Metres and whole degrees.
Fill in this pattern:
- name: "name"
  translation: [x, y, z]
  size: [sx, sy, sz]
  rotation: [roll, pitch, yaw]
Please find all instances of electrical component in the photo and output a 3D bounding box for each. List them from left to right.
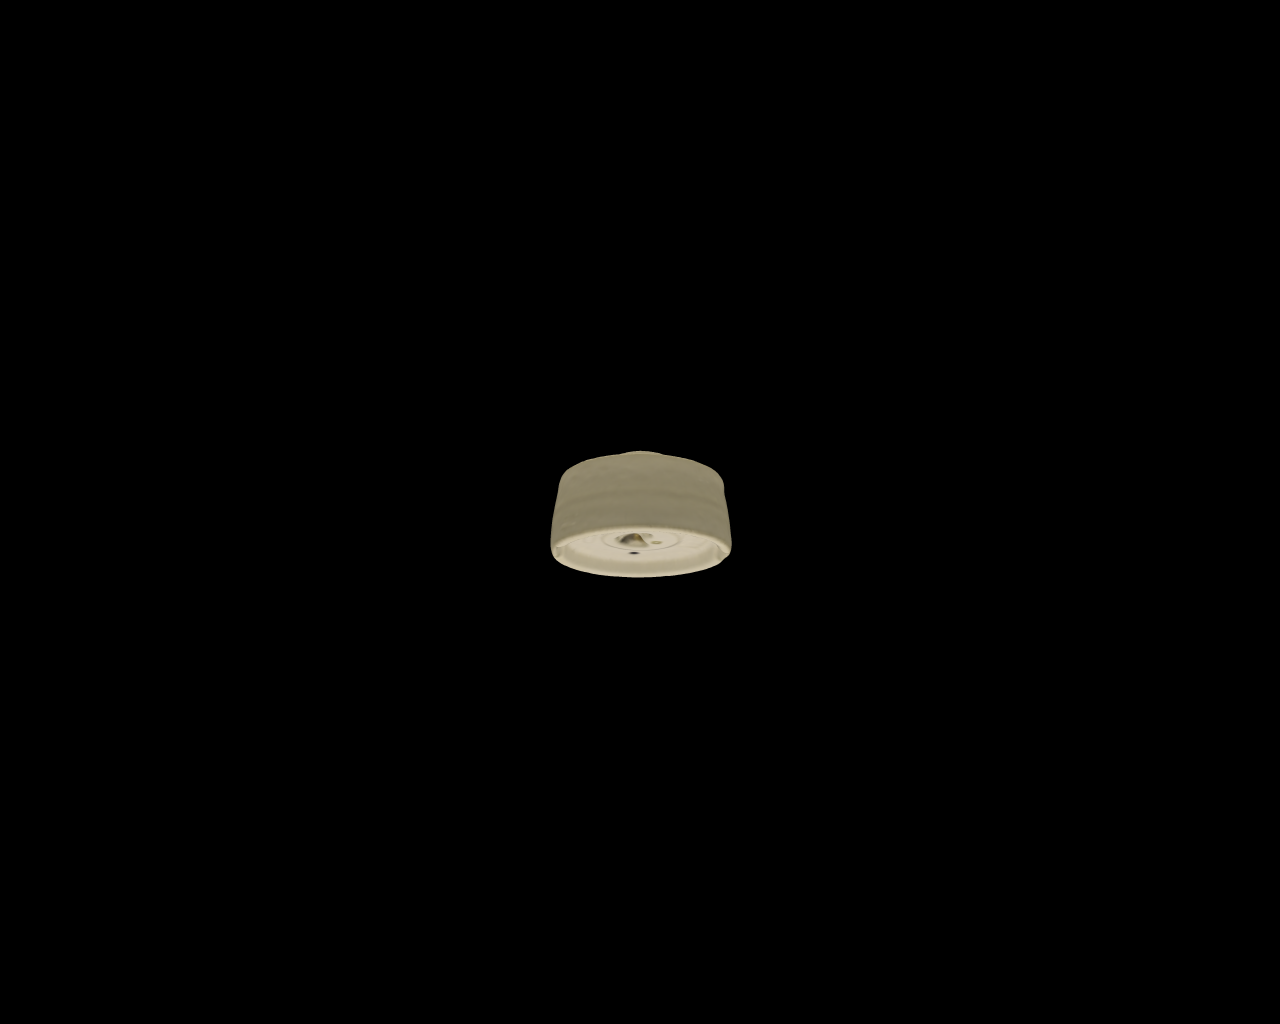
- name: "electrical component"
  translation: [0.001, -0.003, 0.650]
  size: [0.108, 0.060, 0.108]
  rotation: [0, -18, 0]
